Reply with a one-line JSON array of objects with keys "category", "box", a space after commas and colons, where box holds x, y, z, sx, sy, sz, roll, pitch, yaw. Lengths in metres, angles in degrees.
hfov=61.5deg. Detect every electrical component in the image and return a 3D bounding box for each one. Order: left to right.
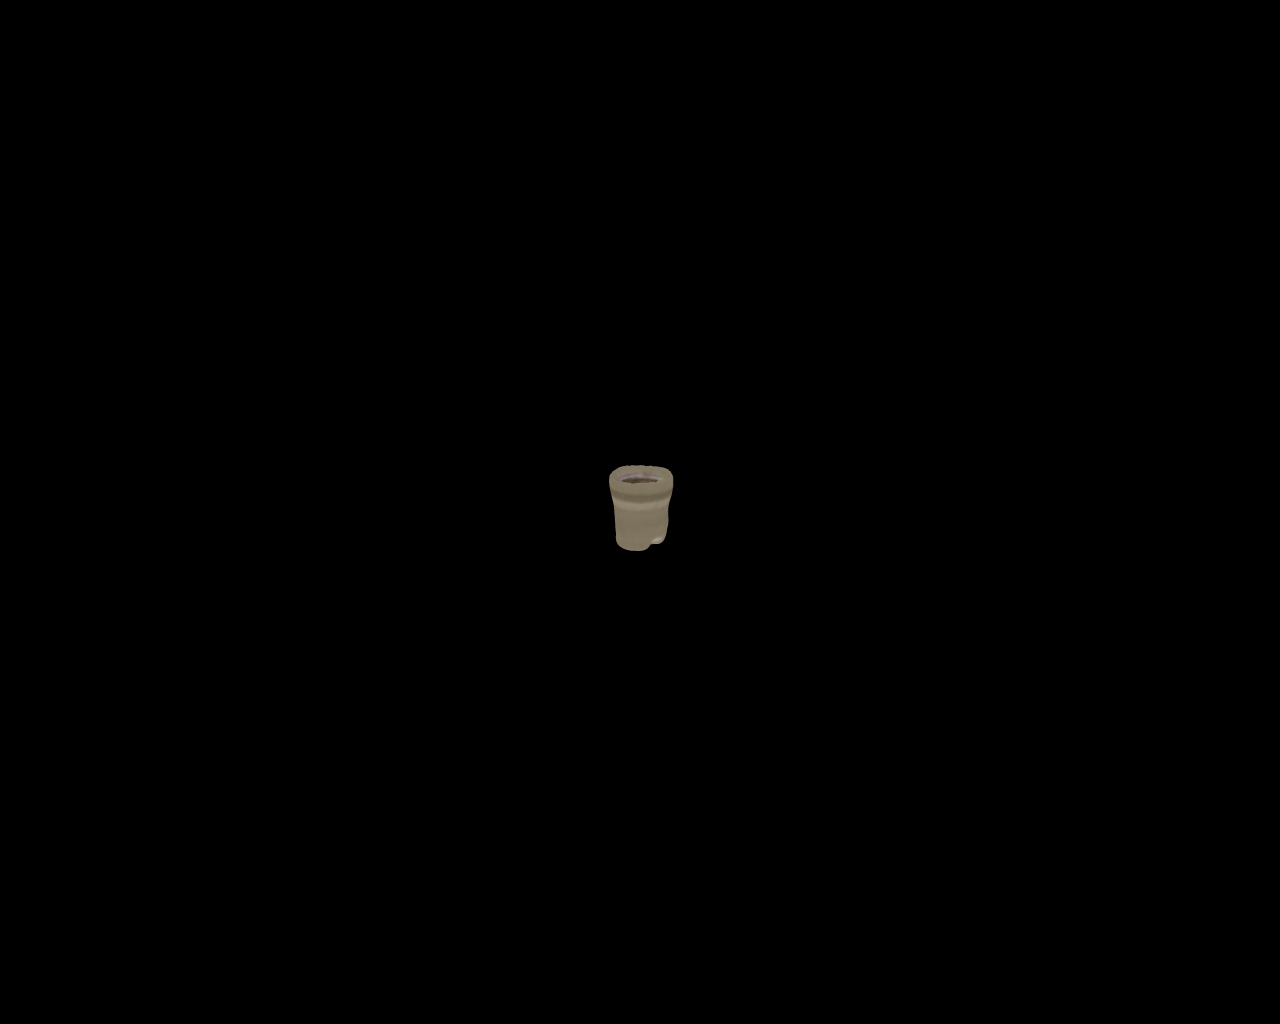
[{"category": "electrical component", "box": [0.001, -0.003, 0.650, 0.040, 0.046, 0.040, 0, 20, 0]}]
